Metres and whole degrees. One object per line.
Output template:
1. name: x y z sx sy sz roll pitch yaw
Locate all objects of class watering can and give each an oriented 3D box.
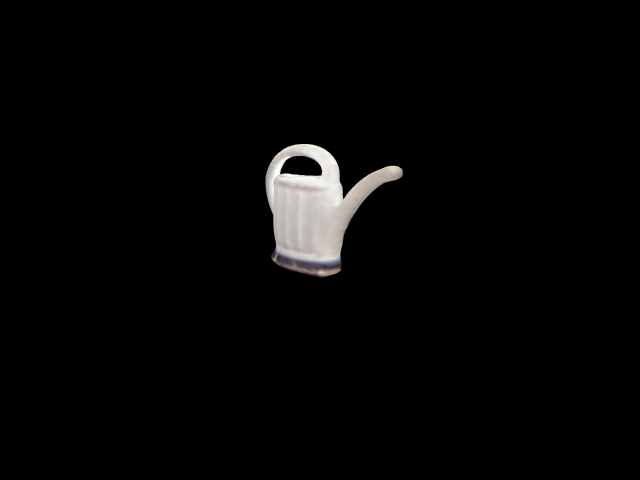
1. watering can: 0.003 -0.043 0.850 0.104 0.222 0.350 -8 16 -34
